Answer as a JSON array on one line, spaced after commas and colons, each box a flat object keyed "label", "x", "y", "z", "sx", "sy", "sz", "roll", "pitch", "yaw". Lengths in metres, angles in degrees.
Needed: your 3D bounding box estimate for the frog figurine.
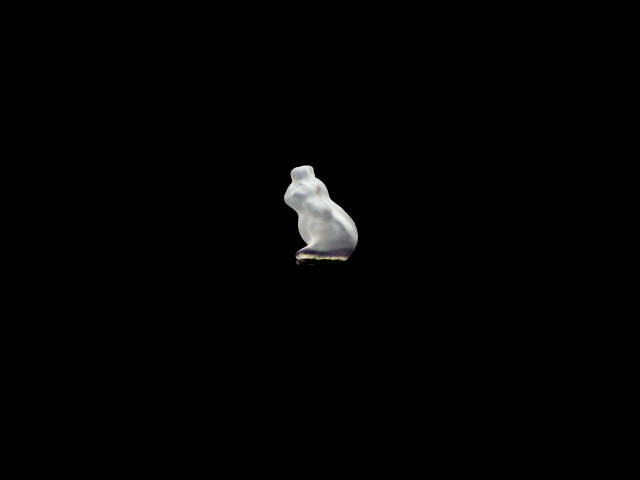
[{"label": "frog figurine", "x": 0.003, "y": -0.043, "z": 0.850, "sx": 0.122, "sy": 0.161, "sz": 0.136, "roll": -3, "pitch": -10, "yaw": 16}]
